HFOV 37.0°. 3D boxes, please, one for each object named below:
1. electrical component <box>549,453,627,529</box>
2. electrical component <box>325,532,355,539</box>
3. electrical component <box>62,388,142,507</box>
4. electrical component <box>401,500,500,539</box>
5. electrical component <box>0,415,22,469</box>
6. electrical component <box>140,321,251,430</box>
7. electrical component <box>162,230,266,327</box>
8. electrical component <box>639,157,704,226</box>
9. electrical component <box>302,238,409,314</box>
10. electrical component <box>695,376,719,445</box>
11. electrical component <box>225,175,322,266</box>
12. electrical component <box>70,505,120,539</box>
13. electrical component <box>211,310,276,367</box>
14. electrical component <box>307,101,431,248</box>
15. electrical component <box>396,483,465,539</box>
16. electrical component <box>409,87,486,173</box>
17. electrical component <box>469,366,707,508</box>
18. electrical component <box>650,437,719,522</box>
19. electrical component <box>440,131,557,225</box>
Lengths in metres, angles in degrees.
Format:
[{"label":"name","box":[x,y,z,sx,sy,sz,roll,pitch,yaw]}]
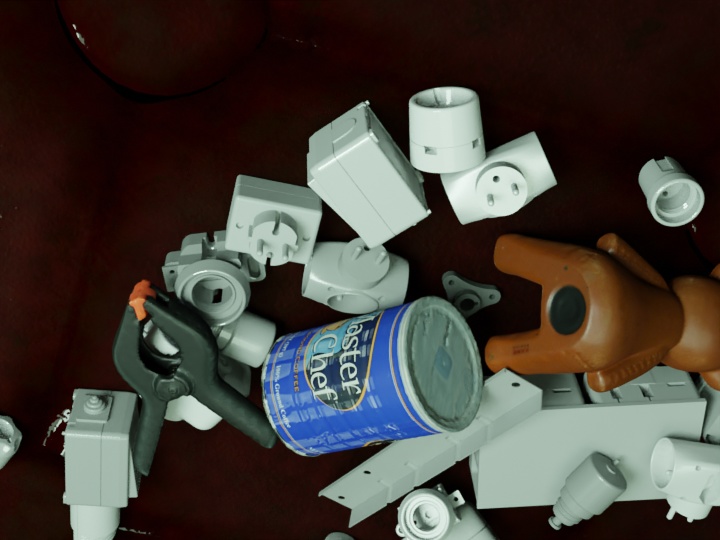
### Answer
[{"label":"electrical component","box":[0.187,0.188,0.899,0.040,0.040,0.078,30,115,-19]},{"label":"electrical component","box":[-0.029,0.283,1.017,0.040,0.040,0.078,23,117,-16]},{"label":"electrical component","box":[-0.215,0.145,0.909,0.061,0.061,0.096,5,121,-6]},{"label":"electrical component","box":[0.075,0.256,0.983,0.095,0.054,0.059,-38,78,2]},{"label":"electrical component","box":[-0.321,0.155,0.919,0.043,0.043,0.062,33,116,-21]},{"label":"electrical component","box":[-0.144,0.084,0.880,0.095,0.053,0.059,39,112,-23]},{"label":"electrical component","box":[-0.113,0.007,0.833,0.078,0.057,0.058,-7,121,1]},{"label":"electrical component","box":[0.235,-0.061,0.818,0.040,0.046,0.040,-2,122,-2]},{"label":"electrical component","box":[0.000,0.000,0.830,0.077,0.044,0.079,10,157,-9]},{"label":"electrical component","box":[0.340,0.098,0.915,0.078,0.057,0.113,18,119,-14]},{"label":"electrical component","box":[-0.065,-0.029,0.803,0.066,0.076,0.047,11,120,-10]},{"label":"electrical component","box":[-0.237,0.217,0.962,0.043,0.043,0.081,4,121,-6]},{"label":"electrical component","box":[-0.104,0.049,0.869,0.078,0.040,0.040,24,117,-17]},{"label":"electrical component","box":[0.007,-0.063,0.794,0.061,0.061,0.096,-31,118,15]},{"label":"electrical component","box":[0.059,0.213,0.934,0.066,0.055,0.048,-31,79,3]},{"label":"electrical component","box":[0.062,-0.102,0.779,0.055,0.055,0.047,-6,118,1]},{"label":"electrical component","box":[0.191,0.142,0.931,0.186,0.060,0.105,-3,121,-2]},{"label":"electrical component","box":[0.281,0.180,0.897,0.077,0.043,0.079,9,121,-10]},{"label":"electrical component","box":[0.103,-0.062,0.791,0.077,0.079,0.044,-23,106,11]}]
